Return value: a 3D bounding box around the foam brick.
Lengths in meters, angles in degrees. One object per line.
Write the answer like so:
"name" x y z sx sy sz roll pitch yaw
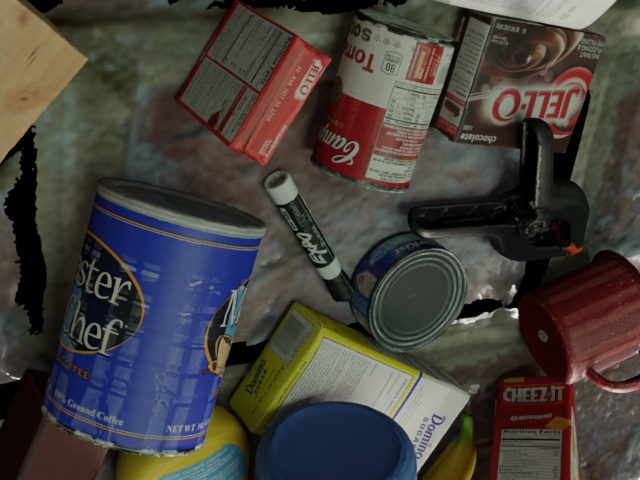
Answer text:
"foam brick" -0.173 0.131 0.686 0.051 0.053 0.078 16 106 -36

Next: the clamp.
"clamp" 0.142 -0.018 0.794 0.120 0.039 0.171 -29 144 17

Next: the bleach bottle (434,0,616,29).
"bleach bottle" 0.084 -0.192 0.649 0.250 0.068 0.103 3 143 -31

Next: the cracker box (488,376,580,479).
"cracker box" 0.173 0.240 0.862 0.072 0.213 0.164 -2 125 16

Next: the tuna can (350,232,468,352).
"tuna can" 0.065 0.038 0.792 0.086 0.034 0.086 -14 121 -25

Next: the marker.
"marker" -0.005 0.001 0.739 0.020 0.020 0.121 -38 128 -9

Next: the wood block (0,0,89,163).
"wood block" -0.226 -0.051 0.532 0.206 0.091 0.090 -49 129 1

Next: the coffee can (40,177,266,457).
"coffee can" -0.099 0.044 0.637 0.102 0.103 0.140 11 98 -35

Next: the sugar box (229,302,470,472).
"sugar box" 0.026 0.120 0.806 0.176 0.048 0.093 28 99 -42

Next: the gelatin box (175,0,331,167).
"gelatin box" -0.040 -0.093 0.622 0.030 0.089 0.073 26 99 -38

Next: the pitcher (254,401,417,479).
"pitcher" 0.022 0.237 0.767 0.149 0.145 0.243 -39 139 -45

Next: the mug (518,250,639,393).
"mug" 0.219 0.074 0.856 0.081 0.117 0.093 -22 146 -14

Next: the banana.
"banana" 0.065 0.228 0.895 0.197 0.037 0.069 -42 112 -7

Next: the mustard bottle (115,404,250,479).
"mustard bottle" -0.094 0.169 0.750 0.096 0.058 0.192 -21 124 -27

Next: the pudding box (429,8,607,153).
"pudding box" 0.140 -0.111 0.753 0.113 0.039 0.090 2 114 -32

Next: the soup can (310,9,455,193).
"soup can" 0.040 -0.090 0.687 0.068 0.069 0.102 5 111 -33
